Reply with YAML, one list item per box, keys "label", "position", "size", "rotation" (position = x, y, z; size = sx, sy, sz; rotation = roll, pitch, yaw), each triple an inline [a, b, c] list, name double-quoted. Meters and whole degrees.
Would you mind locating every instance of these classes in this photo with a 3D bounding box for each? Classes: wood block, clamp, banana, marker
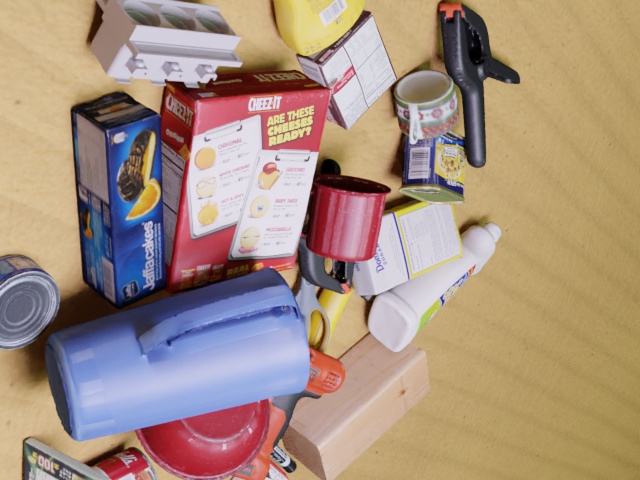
- label: "wood block"
  position: [0.048, 0.223, 1.469]
  size: [0.205, 0.090, 0.091]
  rotation: [-38, 139, -25]
- label: "clamp"
  position: [-0.008, 0.002, 1.261]
  size: [0.120, 0.039, 0.171]
  rotation: [-28, 120, -23]
- label: "banana"
  position: [0.007, 0.108, 1.383]
  size: [0.069, 0.037, 0.198]
  rotation: [-28, 140, -62]
- label: "clamp"
  position: [0.198, -0.218, 1.336]
  size: [0.164, 0.036, 0.210]
  rotation: [-59, 138, -35]
- label: "marker"
  position: [-0.059, 0.290, 1.453]
  size: [0.020, 0.020, 0.121]
  rotation: [-49, 144, -12]

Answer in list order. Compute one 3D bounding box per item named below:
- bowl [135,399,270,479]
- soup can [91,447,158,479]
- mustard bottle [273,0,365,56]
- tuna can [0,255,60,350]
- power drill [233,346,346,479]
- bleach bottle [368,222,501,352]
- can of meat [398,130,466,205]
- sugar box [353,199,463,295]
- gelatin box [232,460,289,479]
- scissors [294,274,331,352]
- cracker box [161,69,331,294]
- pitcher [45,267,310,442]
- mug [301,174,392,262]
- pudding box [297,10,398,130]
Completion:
- label: "bowl"
  position: [-0.122, 0.182, 1.174]
  size: [0.161, 0.162, 0.055]
  rotation: [-32, 175, -31]
- label: "soup can"
  position: [-0.240, 0.283, 1.192]
  size: [0.102, 0.069, 0.068]
  rotation: [-22, 131, -38]
- label: "mustard bottle"
  position: [-0.020, -0.276, 1.035]
  size: [0.096, 0.058, 0.191]
  rotation: [-42, 142, -12]
- label: "tuna can"
  position: [-0.287, 0.059, 0.996]
  size: [0.086, 0.034, 0.086]
  rotation: [-29, 135, -34]
- label: "power drill"
  position: [-0.080, 0.197, 1.301]
  size: [0.184, 0.057, 0.188]
  rotation: [27, 102, -31]
- label: "bleach bottle"
  position: [0.172, 0.048, 1.492]
  size: [0.250, 0.068, 0.103]
  rotation: [-39, 160, -31]
- label: "can of meat"
  position: [0.144, -0.095, 1.345]
  size: [0.101, 0.058, 0.084]
  rotation: [16, 76, -54]
- label: "sugar box"
  position: [0.108, 0.003, 1.382]
  size: [0.175, 0.048, 0.093]
  rotation: [-19, 99, -38]
- label: "gelatin box"
  position: [-0.091, 0.335, 1.441]
  size: [0.089, 0.030, 0.073]
  rotation: [-49, 142, -11]
- label: "scissors"
  position: [-0.032, 0.058, 1.307]
  size: [0.096, 0.016, 0.202]
  rotation: [-15, 115, -17]
- label: "cracker box"
  position: [-0.089, -0.062, 1.097]
  size: [0.163, 0.072, 0.214]
  rotation: [-11, 124, -38]
- label: "pitcher"
  position: [-0.138, 0.111, 1.049]
  size: [0.242, 0.145, 0.149]
  rotation: [-13, 114, -23]
- label: "mug"
  position: [0.017, -0.026, 1.200]
  size: [0.117, 0.093, 0.081]
  rotation: [7, 104, -7]
- label: "pudding box"
  position: [0.033, -0.190, 1.181]
  size: [0.090, 0.039, 0.113]
  rotation: [-47, 145, -14]
